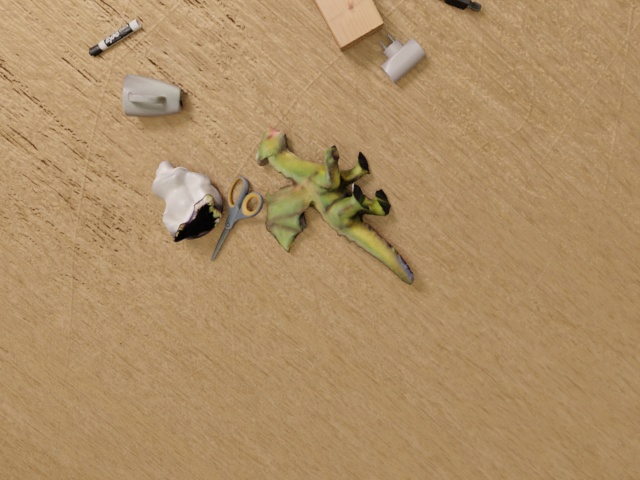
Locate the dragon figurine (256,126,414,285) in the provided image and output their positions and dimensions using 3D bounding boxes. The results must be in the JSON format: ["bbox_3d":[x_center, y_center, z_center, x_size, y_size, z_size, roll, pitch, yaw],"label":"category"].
[{"bbox_3d":[0.003,-0.053,1.045,0.240,0.124,0.408,-22,99,28],"label":"dragon figurine"}]

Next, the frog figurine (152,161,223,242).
[{"bbox_3d":[-0.280,-0.083,1.060,0.162,0.123,0.135,45,117,30],"label":"frog figurine"}]
